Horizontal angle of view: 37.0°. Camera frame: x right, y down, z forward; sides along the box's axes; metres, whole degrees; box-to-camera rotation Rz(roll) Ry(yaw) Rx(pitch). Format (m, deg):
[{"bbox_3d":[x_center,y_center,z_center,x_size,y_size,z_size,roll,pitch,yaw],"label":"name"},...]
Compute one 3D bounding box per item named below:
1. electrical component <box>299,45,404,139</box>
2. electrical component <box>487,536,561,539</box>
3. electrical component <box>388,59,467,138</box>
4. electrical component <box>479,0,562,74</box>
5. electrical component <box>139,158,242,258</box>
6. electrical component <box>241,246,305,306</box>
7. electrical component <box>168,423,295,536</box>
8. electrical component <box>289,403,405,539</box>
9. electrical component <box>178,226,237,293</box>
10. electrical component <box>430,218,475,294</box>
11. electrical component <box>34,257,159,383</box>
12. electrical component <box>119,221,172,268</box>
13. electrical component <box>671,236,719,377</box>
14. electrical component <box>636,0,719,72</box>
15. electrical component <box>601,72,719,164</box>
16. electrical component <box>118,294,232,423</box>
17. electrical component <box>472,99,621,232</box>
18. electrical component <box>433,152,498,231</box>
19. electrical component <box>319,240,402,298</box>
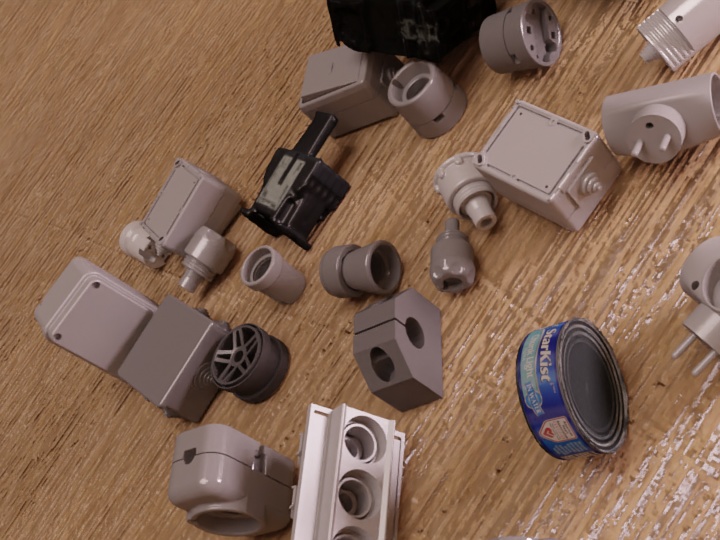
[{"bbox_3d":[-0.005,-0.175,1.002,0.096,0.061,0.061,-15,53,36],"label":"electrical component"},{"bbox_3d":[0.092,0.198,0.644,0.095,0.054,0.059,-25,47,29],"label":"electrical component"},{"bbox_3d":[0.057,-0.150,0.936,0.055,0.047,0.055,-24,47,30],"label":"electrical component"},{"bbox_3d":[0.132,-0.191,0.891,0.047,0.055,0.055,-5,58,46],"label":"electrical component"},{"bbox_3d":[-0.170,-0.052,1.076,0.096,0.061,0.062,-59,40,5],"label":"electrical component"},{"bbox_3d":[-0.076,0.006,0.950,0.040,0.046,0.040,-24,47,30],"label":"electrical component"},{"bbox_3d":[-0.097,0.164,0.816,0.054,0.095,0.059,-22,49,32],"label":"electrical component"},{"bbox_3d":[-0.014,0.166,0.760,0.063,0.079,0.121,-40,36,49],"label":"electrical component"},{"bbox_3d":[-0.151,-0.008,1.034,0.043,0.043,0.062,28,84,50],"label":"electrical component"},{"bbox_3d":[0.072,-0.014,0.834,0.035,0.035,0.061,-23,45,30],"label":"electrical component"},{"bbox_3d":[-0.240,0.050,1.023,0.078,0.113,0.057,-53,37,-1],"label":"electrical component"},{"bbox_3d":[-0.222,-0.026,1.119,0.046,0.040,0.040,29,83,43],"label":"electrical component"},{"bbox_3d":[0.223,0.030,0.650,0.079,0.044,0.077,-48,40,6],"label":"electrical component"},{"bbox_3d":[0.240,-0.181,0.787,0.081,0.043,0.043,-40,41,15],"label":"electrical component"},{"bbox_3d":[0.206,-0.099,0.738,0.077,0.043,0.079,-9,28,33],"label":"electrical component"},{"bbox_3d":[-0.161,0.081,0.975,0.100,0.048,0.099,24,80,49],"label":"electrical component"},{"bbox_3d":[0.144,-0.073,0.792,0.096,0.061,0.061,34,87,42],"label":"electrical component"},{"bbox_3d":[0.088,-0.058,0.844,0.048,0.048,0.062,-37,49,18],"label":"electrical component"},{"bbox_3d":[0.000,0.000,0.883,0.055,0.045,0.045,-6,58,41],"label":"electrical component"}]
